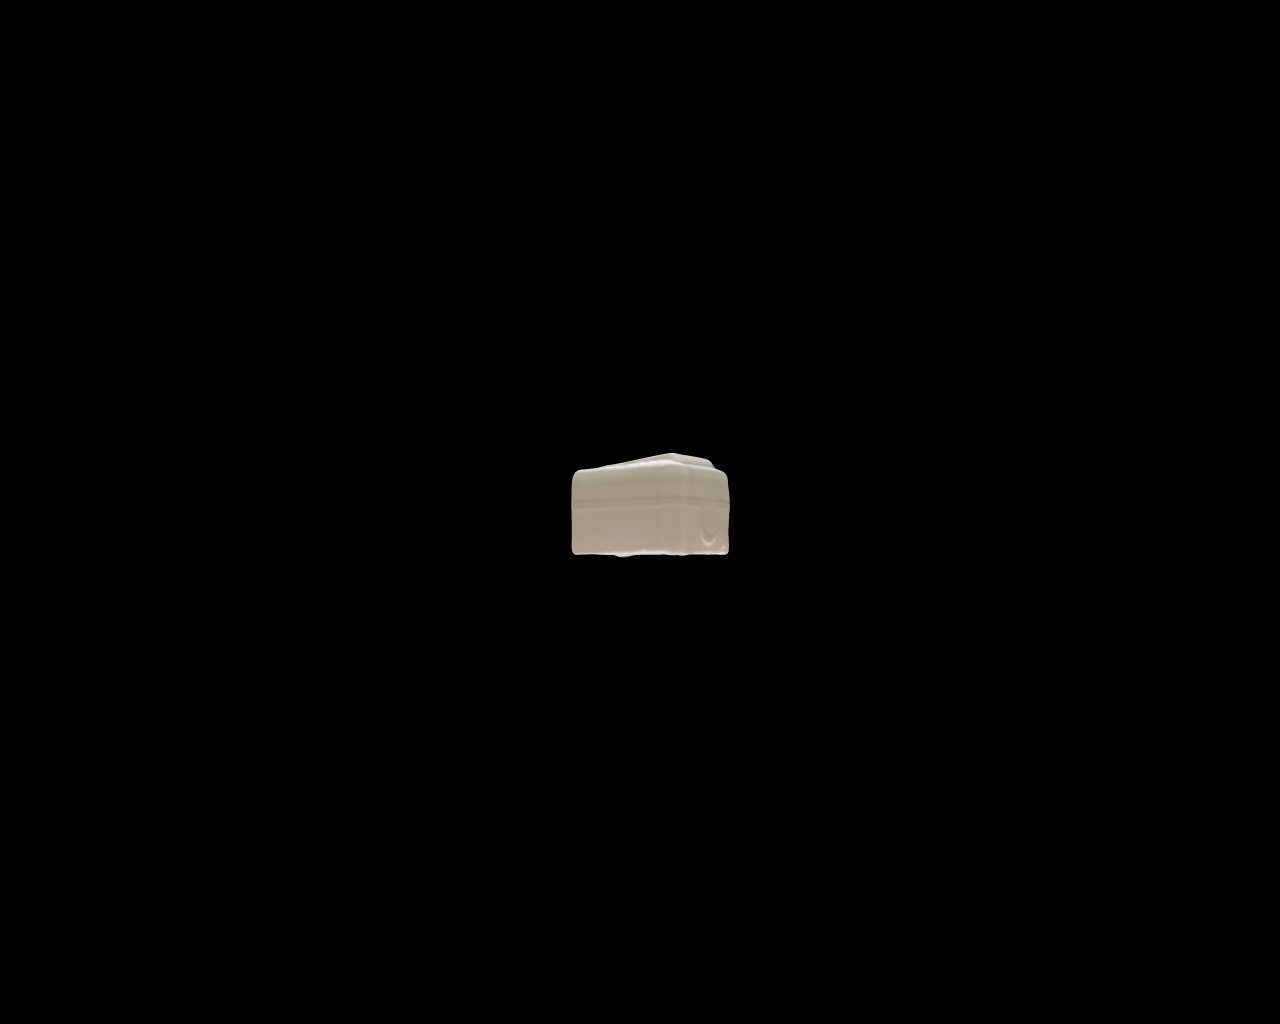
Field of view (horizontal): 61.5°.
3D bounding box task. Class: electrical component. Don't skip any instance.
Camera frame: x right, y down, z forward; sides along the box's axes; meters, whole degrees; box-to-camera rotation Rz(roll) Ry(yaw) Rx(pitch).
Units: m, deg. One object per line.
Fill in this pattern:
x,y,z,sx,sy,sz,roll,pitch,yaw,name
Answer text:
0.001,-0.003,0.650,0.096,0.061,0.062,-2,-4,31,electrical component
